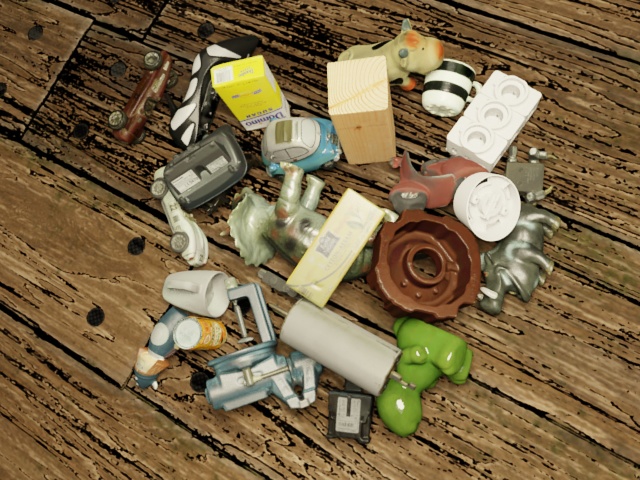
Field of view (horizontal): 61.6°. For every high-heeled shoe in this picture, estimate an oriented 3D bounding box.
[{"bbox_3d":[-0.197,-0.283,1.043,0.249,0.086,0.145,-34,76,7],"label":"high-heeled shoe"}]

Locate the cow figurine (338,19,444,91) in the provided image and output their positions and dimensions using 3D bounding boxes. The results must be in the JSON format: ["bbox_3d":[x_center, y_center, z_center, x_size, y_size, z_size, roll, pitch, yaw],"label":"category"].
[{"bbox_3d":[0.121,-0.312,0.930,0.195,0.127,0.085,3,81,34],"label":"cow figurine"}]

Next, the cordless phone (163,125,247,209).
[{"bbox_3d":[-0.214,-0.152,0.987,0.147,0.088,0.184,-31,33,8],"label":"cordless phone"}]

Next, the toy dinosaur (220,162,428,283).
[{"bbox_3d":[0.004,0.000,0.916,0.405,0.131,0.192,28,96,12],"label":"toy dinosaur"}]

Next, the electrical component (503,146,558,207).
[{"bbox_3d":[0.349,-0.108,0.900,0.078,0.045,0.102,12,80,13],"label":"electrical component"}]

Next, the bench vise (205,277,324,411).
[{"bbox_3d":[-0.095,0.169,0.891,0.224,0.128,0.240,-19,77,2],"label":"bench vise"}]

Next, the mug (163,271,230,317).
[{"bbox_3d":[-0.229,0.091,0.947,0.107,0.109,0.080,2,81,25],"label":"mug"}]

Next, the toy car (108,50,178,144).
[{"bbox_3d":[-0.344,-0.280,1.067,0.053,0.089,0.202,26,82,17],"label":"toy car"}]

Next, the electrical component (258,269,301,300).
[{"bbox_3d":[-0.073,0.075,0.935,0.094,0.063,0.021,30,84,18],"label":"electrical component"}]

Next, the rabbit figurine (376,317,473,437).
[{"bbox_3d":[0.134,0.209,0.828,0.159,0.121,0.170,24,80,23],"label":"rabbit figurine"}]

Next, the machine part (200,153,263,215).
[{"bbox_3d":[-0.167,-0.105,0.995,0.139,0.084,0.039,-47,112,-8],"label":"machine part"}]

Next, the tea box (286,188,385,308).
[{"bbox_3d":[0.027,0.010,0.811,0.068,0.098,0.169,33,94,4],"label":"tea box"}]

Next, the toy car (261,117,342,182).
[{"bbox_3d":[-0.046,-0.171,0.958,0.162,0.103,0.109,-5,77,28],"label":"toy car"}]

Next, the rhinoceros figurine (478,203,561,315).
[{"bbox_3d":[0.313,0.031,0.859,0.112,0.073,0.190,19,81,14],"label":"rhinoceros figurine"}]

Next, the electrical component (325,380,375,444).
[{"bbox_3d":[0.052,0.263,0.872,0.075,0.047,0.119,6,80,13],"label":"electrical component"}]

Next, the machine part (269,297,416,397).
[{"bbox_3d":[0.030,0.154,0.787,0.243,0.079,0.079,26,83,16],"label":"machine part"}]

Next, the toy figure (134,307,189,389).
[{"bbox_3d":[-0.287,0.194,0.957,0.154,0.057,0.064,-58,35,-4],"label":"toy figure"}]

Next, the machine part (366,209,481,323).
[{"bbox_3d":[0.158,0.040,0.815,0.179,0.056,0.179,4,70,-11],"label":"machine part"}]

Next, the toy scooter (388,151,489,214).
[{"bbox_3d":[0.189,-0.106,0.911,0.184,0.075,0.135,-13,45,-13],"label":"toy scooter"}]

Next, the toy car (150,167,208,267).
[{"bbox_3d":[-0.258,-0.042,0.997,0.056,0.073,0.202,-27,73,5],"label":"toy car"}]
